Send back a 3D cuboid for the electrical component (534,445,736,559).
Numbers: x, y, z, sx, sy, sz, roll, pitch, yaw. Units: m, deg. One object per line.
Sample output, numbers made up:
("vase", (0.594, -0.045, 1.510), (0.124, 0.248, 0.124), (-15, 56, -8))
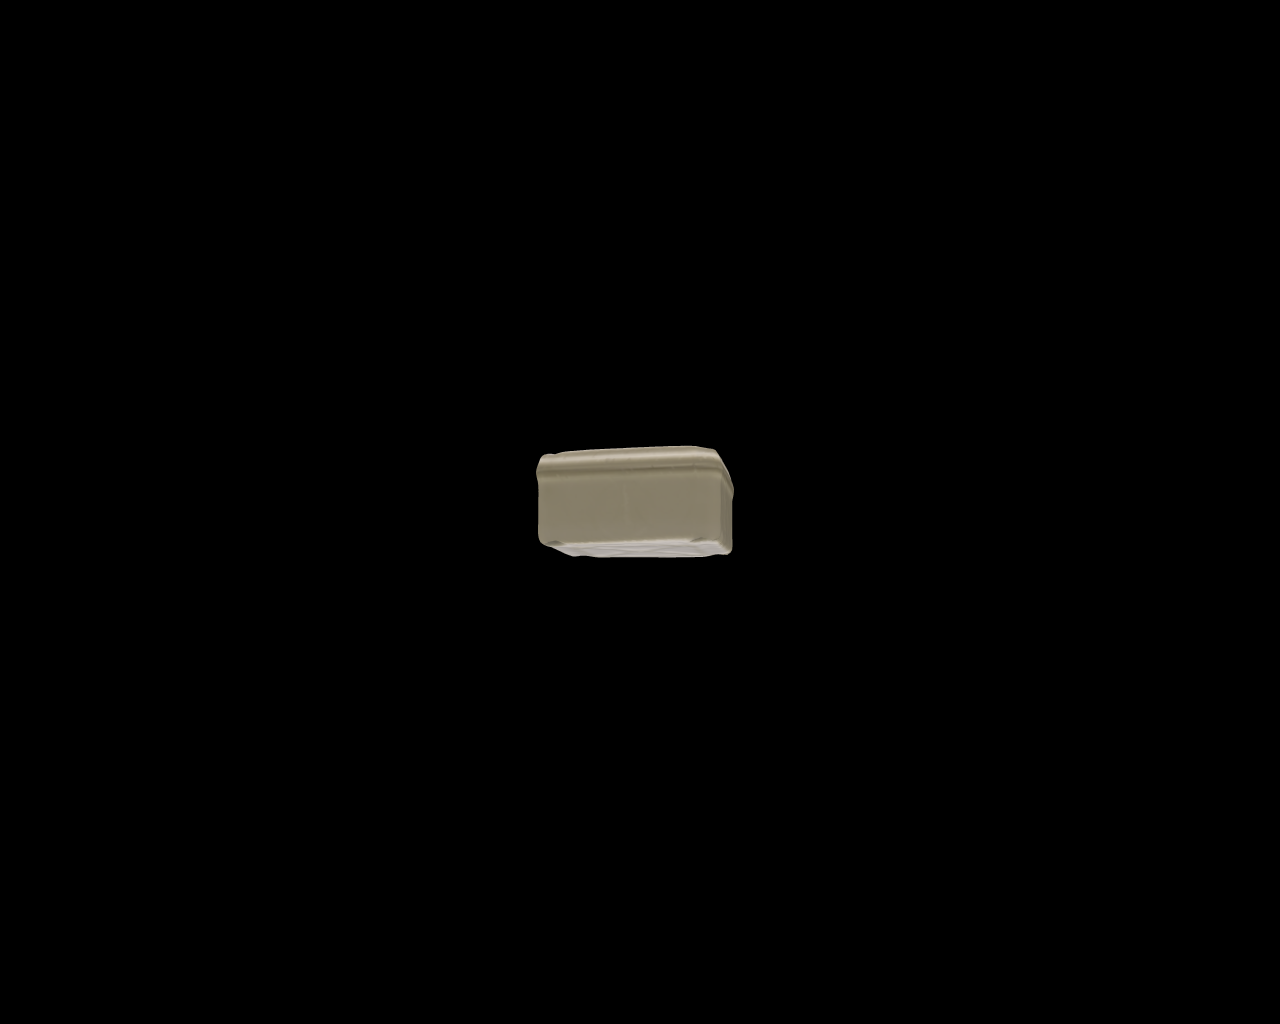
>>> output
("electrical component", (0.001, -0.003, 0.650), (0.109, 0.056, 0.108), (-1, -7, 9))
